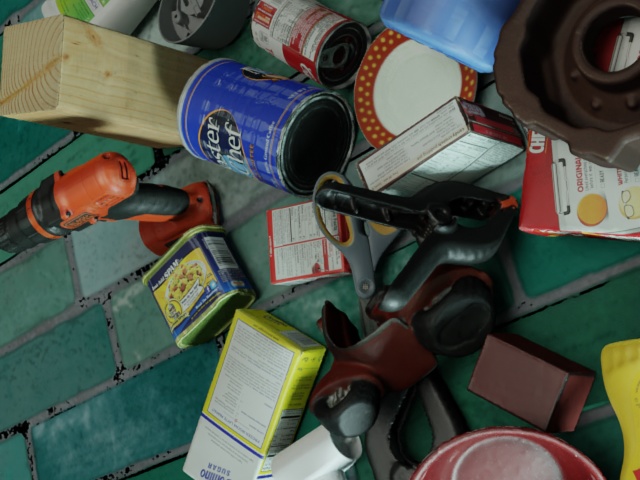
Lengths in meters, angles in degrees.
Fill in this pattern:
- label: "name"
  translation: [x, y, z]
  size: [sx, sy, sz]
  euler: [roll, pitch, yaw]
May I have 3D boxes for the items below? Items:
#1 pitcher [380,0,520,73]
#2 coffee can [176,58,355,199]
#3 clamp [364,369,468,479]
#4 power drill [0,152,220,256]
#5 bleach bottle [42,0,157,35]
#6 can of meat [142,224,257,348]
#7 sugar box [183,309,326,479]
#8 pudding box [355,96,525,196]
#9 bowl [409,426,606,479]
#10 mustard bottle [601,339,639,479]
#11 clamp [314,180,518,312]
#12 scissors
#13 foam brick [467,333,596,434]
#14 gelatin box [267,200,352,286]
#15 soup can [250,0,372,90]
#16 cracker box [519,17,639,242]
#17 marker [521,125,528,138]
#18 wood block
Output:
- label: "pitcher"
  translation: [0.155, -0.256, 0.842]
  size: [0.149, 0.144, 0.243]
  euler: [41, 109, 52]
- label: "coffee can"
  translation: [-0.052, -0.107, 1.010]
  size: [0.141, 0.102, 0.103]
  euler: [23, 100, 38]
- label: "clamp"
  translation: [0.089, 0.208, 0.904]
  size: [0.165, 0.036, 0.210]
  euler: [6, 86, 29]
- label: "power drill"
  translation: [-0.208, -0.024, 1.071]
  size: [0.185, 0.187, 0.057]
  euler: [-23, 73, 33]
- label: "bleach bottle"
  translation: [-0.203, -0.311, 1.180]
  size: [0.251, 0.068, 0.103]
  euler: [-44, 61, 24]
- label: "can of meat"
  translation: [-0.121, 0.048, 1.078]
  size: [0.102, 0.057, 0.084]
  euler: [-43, 63, 27]
- label: "sugar box"
  translation: [-0.065, 0.165, 1.028]
  size: [0.093, 0.048, 0.176]
  euler: [28, 106, 37]
- label: "pudding box"
  translation: [0.101, -0.070, 0.891]
  size: [0.114, 0.089, 0.039]
  euler: [-35, 63, 31]
- label: "bowl"
  translation: [0.145, 0.203, 0.822]
  size: [0.162, 0.055, 0.162]
  euler: [3, 109, 9]
- label: "mustard bottle"
  translation: [0.261, 0.164, 0.759]
  size: [0.096, 0.058, 0.191]
  euler: [-12, 78, 34]
- label: "clamp"
  translation: [0.089, -0.001, 0.843]
  size: [0.039, 0.171, 0.120]
  euler: [118, 140, -53]
- label: "scissors"
  translation: [0.056, 0.028, 0.958]
  size: [0.096, 0.016, 0.202]
  euler: [-22, 91, 4]
- label: "foam brick"
  translation: [0.166, 0.112, 0.844]
  size: [0.078, 0.052, 0.051]
  euler: [26, 101, 38]
- label: "gelatin box"
  translation: [-0.006, 0.001, 1.008]
  size: [0.089, 0.030, 0.073]
  euler: [-11, 78, 34]
- label: "soup can"
  translation: [-0.010, -0.193, 1.008]
  size: [0.102, 0.068, 0.068]
  euler: [36, 107, 36]
- label: "cracker box"
  translation: [0.262, -0.078, 0.777]
  size: [0.214, 0.072, 0.164]
  euler: [4, 86, 40]
- label: "marker"
  translation: [0.167, -0.121, 0.890]
  size: [0.020, 0.020, 0.121]
  euler: [-31, 66, 32]
- label: "wood block"
  translation: [-0.206, -0.152, 1.072]
  size: [0.091, 0.205, 0.090]
  euler: [0, 85, 38]
